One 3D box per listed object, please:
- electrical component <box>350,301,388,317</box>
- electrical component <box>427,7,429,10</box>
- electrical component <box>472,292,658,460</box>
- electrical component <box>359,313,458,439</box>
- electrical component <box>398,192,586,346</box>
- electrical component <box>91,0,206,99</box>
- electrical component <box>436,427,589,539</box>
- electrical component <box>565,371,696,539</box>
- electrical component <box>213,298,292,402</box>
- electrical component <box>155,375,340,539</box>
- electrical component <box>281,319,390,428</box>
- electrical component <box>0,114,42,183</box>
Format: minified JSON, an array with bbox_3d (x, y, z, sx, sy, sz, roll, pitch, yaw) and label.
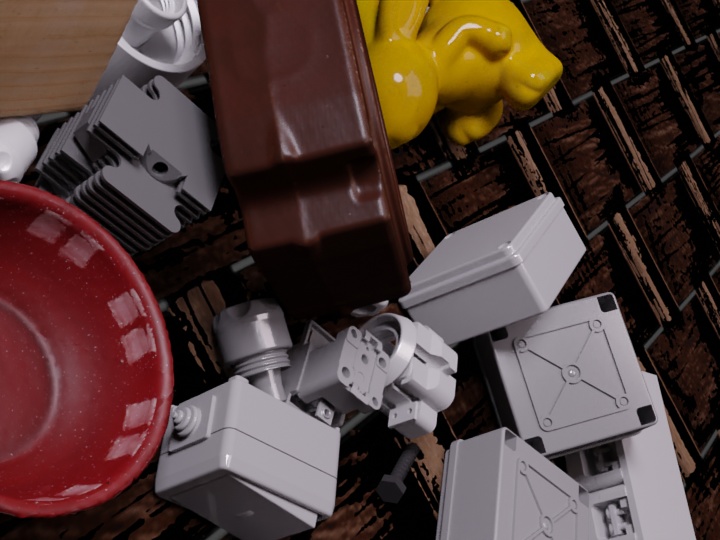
[{"bbox_3d":[0.000,0.000,0.750,0.035,0.035,0.061,21,51,-43],"label":"electrical component"},{"bbox_3d":[0.058,-0.215,0.950,0.061,0.035,0.035,-1,70,-47],"label":"electrical component"},{"bbox_3d":[0.155,0.084,0.823,0.109,0.056,0.108,-14,75,-9],"label":"electrical component"},{"bbox_3d":[0.027,0.065,0.724,0.057,0.058,0.078,40,42,-33],"label":"electrical component"},{"bbox_3d":[0.100,0.001,0.809,0.056,0.109,0.109,59,37,-11],"label":"electrical component"},{"bbox_3d":[-0.139,-0.156,0.653,0.108,0.060,0.108,28,49,-38],"label":"electrical component"},{"bbox_3d":[0.109,0.184,0.752,0.109,0.056,0.108,39,43,-30],"label":"electrical component"},{"bbox_3d":[0.214,0.160,0.889,0.089,0.062,0.150,18,56,-44],"label":"electrical component"},{"bbox_3d":[-0.061,0.050,0.639,0.043,0.043,0.062,-5,74,-52],"label":"electrical component"},{"bbox_3d":[-0.065,0.105,0.584,0.096,0.062,0.061,33,46,-35],"label":"electrical component"},{"bbox_3d":[-0.018,0.069,0.662,0.042,0.064,0.081,41,43,-26],"label":"electrical component"},{"bbox_3d":[-0.186,-0.068,0.565,0.035,0.035,0.061,45,38,-23],"label":"electrical component"}]
